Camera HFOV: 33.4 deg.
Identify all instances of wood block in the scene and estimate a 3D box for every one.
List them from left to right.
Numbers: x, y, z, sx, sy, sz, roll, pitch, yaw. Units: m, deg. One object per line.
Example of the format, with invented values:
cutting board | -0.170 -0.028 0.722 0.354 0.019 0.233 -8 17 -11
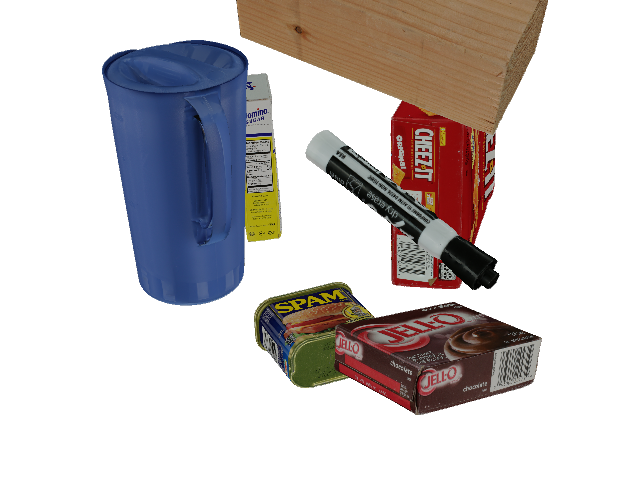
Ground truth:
wood block | 0.050 -0.168 0.767 0.206 0.090 0.091 23 -25 13

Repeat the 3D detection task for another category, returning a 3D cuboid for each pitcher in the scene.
pitcher | -0.127 -0.057 1.022 0.145 0.243 0.149 8 32 15

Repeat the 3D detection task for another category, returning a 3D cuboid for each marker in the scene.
marker | 0.041 -0.015 0.541 0.121 0.020 0.020 40 17 22

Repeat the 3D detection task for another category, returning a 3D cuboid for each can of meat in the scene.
can of meat | 0.001 0.087 0.982 0.102 0.057 0.084 -12 27 -20

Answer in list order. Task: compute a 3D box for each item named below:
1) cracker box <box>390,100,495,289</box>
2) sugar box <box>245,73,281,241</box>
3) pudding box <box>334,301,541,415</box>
cracker box | 0.121 -0.074 1.010 0.072 0.164 0.213 5 27 15
sugar box | -0.074 -0.097 1.248 0.048 0.176 0.093 -7 26 -3
pudding box | 0.079 0.078 0.729 0.113 0.039 0.090 -6 18 -36
